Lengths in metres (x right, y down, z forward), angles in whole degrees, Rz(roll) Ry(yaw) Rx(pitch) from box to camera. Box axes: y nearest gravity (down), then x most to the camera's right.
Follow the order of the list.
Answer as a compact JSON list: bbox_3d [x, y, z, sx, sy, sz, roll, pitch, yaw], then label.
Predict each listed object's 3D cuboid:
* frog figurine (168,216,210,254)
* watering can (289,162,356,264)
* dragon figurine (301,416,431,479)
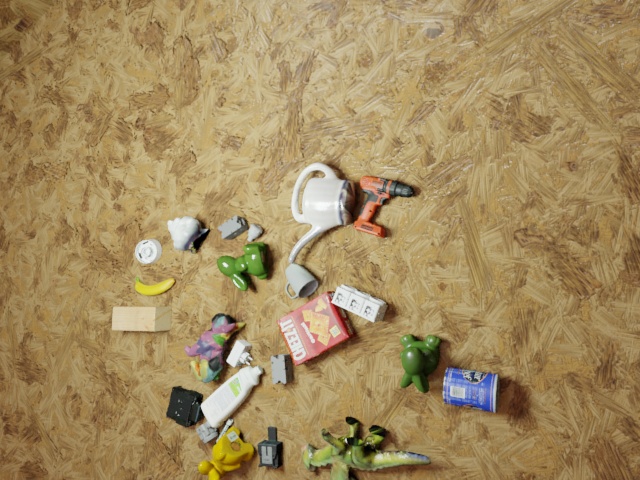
[{"bbox_3d":[-0.513,-0.033,1.919,0.160,0.124,0.135,33,116,13],"label":"frog figurine"},{"bbox_3d":[0.005,-0.086,1.702,0.224,0.103,0.350,4,82,23],"label":"watering can"},{"bbox_3d":[0.117,0.685,1.547,0.411,0.123,0.240,13,104,27],"label":"dragon figurine"}]
